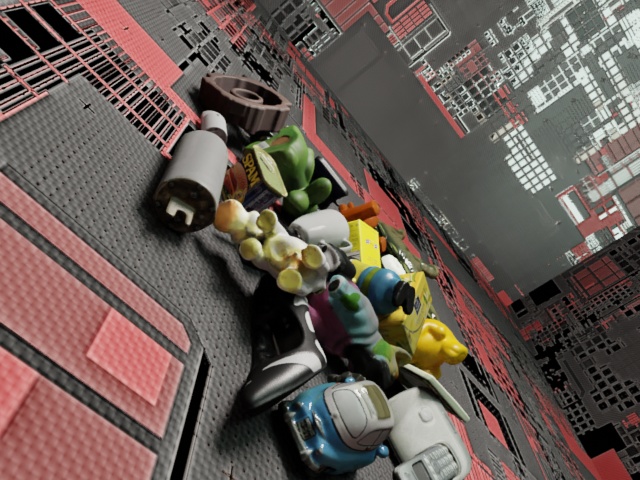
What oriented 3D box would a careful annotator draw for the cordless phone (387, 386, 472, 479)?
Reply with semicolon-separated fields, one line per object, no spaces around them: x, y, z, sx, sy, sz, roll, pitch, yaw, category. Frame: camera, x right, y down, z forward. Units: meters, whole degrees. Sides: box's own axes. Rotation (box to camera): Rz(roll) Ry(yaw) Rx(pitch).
0.127;0.291;0.758;0.184;0.089;0.147;15;42;-58;cordless phone

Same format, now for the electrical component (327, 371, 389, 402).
0.050;0.204;0.718;0.021;0.094;0.063;-41;106;-31;electrical component

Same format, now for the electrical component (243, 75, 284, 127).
-0.141;-0.292;1.220;0.134;0.058;0.115;40;24;-39;electrical component

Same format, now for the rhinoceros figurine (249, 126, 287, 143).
-0.098;-0.192;1.132;0.112;0.073;0.190;65;16;3;rhinoceros figurine

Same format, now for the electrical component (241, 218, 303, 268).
-0.081;0.001;0.779;0.119;0.075;0.048;38;22;-52;electrical component

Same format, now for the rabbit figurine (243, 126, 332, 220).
-0.042;-0.109;1.002;0.159;0.121;0.170;33;-30;54;rabbit figurine

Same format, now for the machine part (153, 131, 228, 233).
-0.166;-0.083;0.714;0.079;0.079;0.243;46;18;-25;machine part

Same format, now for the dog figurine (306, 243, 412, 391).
0.048;0.130;0.828;0.219;0.108;0.192;50;14;-27;dog figurine

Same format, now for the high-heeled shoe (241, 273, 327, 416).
-0.061;0.106;0.626;0.145;0.086;0.248;53;12;9;high-heeled shoe

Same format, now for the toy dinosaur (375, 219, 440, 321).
0.204;0.067;1.368;0.198;0.105;0.472;21;27;-48;toy dinosaur

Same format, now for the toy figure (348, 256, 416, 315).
0.079;0.078;0.914;0.089;0.180;0.082;-45;125;-35;toy figure

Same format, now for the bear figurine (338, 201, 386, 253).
0.098;-0.032;1.242;0.196;0.132;0.120;-22;102;-68;bear figurine

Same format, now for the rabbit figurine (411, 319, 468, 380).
0.181;0.190;1.046;0.173;0.122;0.162;8;52;-40;rabbit figurine

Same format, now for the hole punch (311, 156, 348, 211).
-0.014;-0.110;1.187;0.142;0.092;0.116;48;-13;-8;hole punch

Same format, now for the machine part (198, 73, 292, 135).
-0.145;-0.265;1.040;0.179;0.056;0.179;17;29;-10;machine part

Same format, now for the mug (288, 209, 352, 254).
-0.002;-0.003;0.969;0.110;0.080;0.107;41;32;29;mug

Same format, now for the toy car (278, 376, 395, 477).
0.030;0.207;0.627;0.161;0.103;0.109;30;28;-57;toy car

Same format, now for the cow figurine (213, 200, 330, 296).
-0.062;0.009;0.701;0.167;0.068;0.098;37;-5;21;cow figurine

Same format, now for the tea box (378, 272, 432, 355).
0.132;0.130;0.957;0.068;0.098;0.170;69;28;-21;tea box
